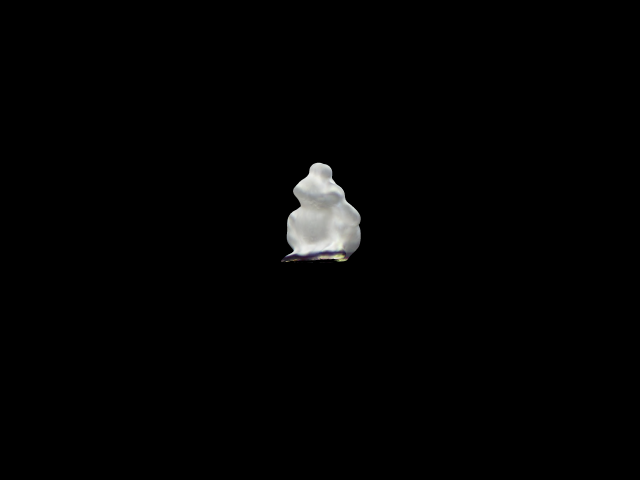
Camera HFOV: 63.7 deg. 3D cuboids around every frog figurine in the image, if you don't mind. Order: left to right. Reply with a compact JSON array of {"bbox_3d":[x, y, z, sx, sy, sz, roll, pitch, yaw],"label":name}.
[{"bbox_3d":[0.003,-0.043,0.850,0.122,0.161,0.136,7,-11,-39],"label":"frog figurine"}]
